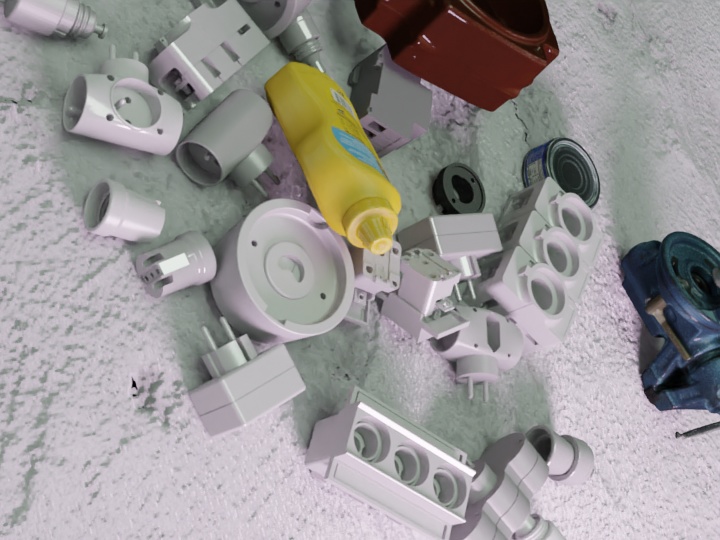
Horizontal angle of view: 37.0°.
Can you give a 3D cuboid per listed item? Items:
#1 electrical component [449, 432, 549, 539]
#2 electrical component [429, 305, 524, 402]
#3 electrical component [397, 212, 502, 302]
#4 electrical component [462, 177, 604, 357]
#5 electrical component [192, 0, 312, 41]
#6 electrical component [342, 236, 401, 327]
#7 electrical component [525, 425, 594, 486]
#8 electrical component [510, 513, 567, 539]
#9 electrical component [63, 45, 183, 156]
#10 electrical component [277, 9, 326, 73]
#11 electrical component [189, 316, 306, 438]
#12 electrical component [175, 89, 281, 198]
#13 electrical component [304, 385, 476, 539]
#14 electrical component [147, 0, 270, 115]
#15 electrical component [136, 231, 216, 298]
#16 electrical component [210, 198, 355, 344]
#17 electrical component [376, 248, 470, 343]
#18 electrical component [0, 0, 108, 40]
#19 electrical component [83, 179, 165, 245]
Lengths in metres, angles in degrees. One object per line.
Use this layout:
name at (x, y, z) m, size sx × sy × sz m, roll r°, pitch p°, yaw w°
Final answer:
electrical component at (0.101, 0.184, 0.901) m, size 0.073 × 0.052 × 0.138 m, roll 51°, pitch 48°, yaw -12°
electrical component at (0.104, 0.077, 0.953) m, size 0.077 × 0.043 × 0.079 m, roll 18°, pitch 62°, yaw -34°
electrical component at (0.086, -0.008, 0.971) m, size 0.083 × 0.047 × 0.075 m, roll -6°, pitch 76°, yaw -41°
electrical component at (0.172, -0.006, 1.032) m, size 0.089 × 0.062 × 0.150 m, roll 44°, pitch 50°, yaw -18°
electrical component at (-0.085, -0.249, 0.889) m, size 0.108 × 0.108 × 0.060 m, roll 52°, pitch 42°, yaw -11°
electrical component at (0.000, 0.000, 0.884) m, size 0.042 × 0.064 × 0.081 m, roll 21°, pitch 61°, yaw -33°
electrical component at (0.179, 0.169, 0.978) m, size 0.055 × 0.045 × 0.045 m, roll 24°, pitch 59°, yaw -31°
electrical component at (0.150, 0.231, 0.929) m, size 0.062 × 0.043 × 0.043 m, roll 52°, pitch 48°, yaw -9°
electrical component at (-0.176, -0.131, 0.803) m, size 0.077 × 0.044 × 0.079 m, roll 12°, pitch 65°, yaw -36°
electrical component at (-0.049, -0.199, 0.945) m, size 0.035 × 0.035 × 0.061 m, roll -34°, pitch 98°, yaw -43°
electrical component at (-0.091, 0.072, 0.789) m, size 0.066 × 0.047 × 0.076 m, roll -28°, pitch 91°, yaw -43°
electrical component at (-0.095, -0.092, 0.855) m, size 0.079 × 0.044 × 0.077 m, roll 48°, pitch 49°, yaw -14°
electrical component at (0.022, 0.155, 0.839) m, size 0.121 × 0.063 × 0.078 m, roll 34°, pitch 54°, yaw -25°
electrical component at (-0.125, -0.174, 0.859) m, size 0.055 × 0.050 × 0.089 m, roll 50°, pitch 49°, yaw -13°
electrical component at (-0.135, -0.003, 0.789) m, size 0.046 × 0.040 × 0.040 m, roll -25°, pitch 89°, yaw -37°
electrical component at (-0.065, 0.006, 0.829) m, size 0.108 × 0.060 × 0.108 m, roll 16°, pitch 63°, yaw -35°
electrical component at (0.053, 0.020, 0.912) m, size 0.042 × 0.063 × 0.081 m, roll -20°, pitch 44°, yaw -43°
electrical component at (-0.224, -0.190, 0.790) m, size 0.078 × 0.040 × 0.040 m, roll 20°, pitch 61°, yaw -33°
electrical component at (-0.170, -0.040, 0.776) m, size 0.046 × 0.040 × 0.040 m, roll 19°, pitch 61°, yaw -40°
